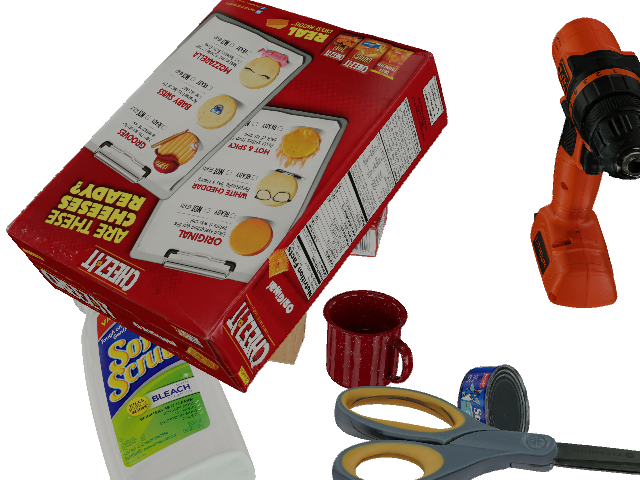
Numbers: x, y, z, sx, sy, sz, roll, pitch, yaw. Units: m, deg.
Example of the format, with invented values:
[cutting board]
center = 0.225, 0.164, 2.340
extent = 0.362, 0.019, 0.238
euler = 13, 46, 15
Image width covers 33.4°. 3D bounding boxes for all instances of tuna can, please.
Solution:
[tuna can]
center = 0.164, 0.162, 1.014
extent = 0.034, 0.086, 0.085
euler = -8, -5, 36

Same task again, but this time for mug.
[mug]
center = 0.057, 0.118, 1.186
extent = 0.117, 0.081, 0.093
euler = 27, 37, 36

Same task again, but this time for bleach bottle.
[bleach bottle]
center = -0.138, 0.095, 0.804
extent = 0.102, 0.068, 0.251
euler = -24, 49, -10

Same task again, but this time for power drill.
[power drill]
center = 0.197, -0.045, 0.772
extent = 0.057, 0.188, 0.184
euler = 2, 36, 1

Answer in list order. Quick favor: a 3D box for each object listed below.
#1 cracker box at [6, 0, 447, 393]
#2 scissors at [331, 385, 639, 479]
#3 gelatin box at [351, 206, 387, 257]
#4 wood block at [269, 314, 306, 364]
[cracker box]
center = -0.050, -0.038, 0.631
extent = 0.164, 0.213, 0.072
euler = 23, -25, 33
[scissors]
center = 0.094, 0.113, 0.526
extent = 0.202, 0.016, 0.096
euler = 12, 29, 23
[gelatin box]
center = 0.010, -0.017, 0.917
extent = 0.089, 0.030, 0.073
euler = 6, 24, 9
[wood block]
center = -0.063, 0.055, 1.484
extent = 0.090, 0.206, 0.090
euler = 8, 22, 5
